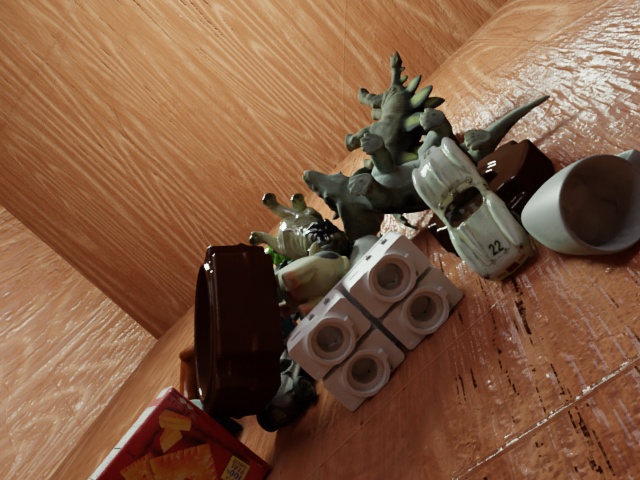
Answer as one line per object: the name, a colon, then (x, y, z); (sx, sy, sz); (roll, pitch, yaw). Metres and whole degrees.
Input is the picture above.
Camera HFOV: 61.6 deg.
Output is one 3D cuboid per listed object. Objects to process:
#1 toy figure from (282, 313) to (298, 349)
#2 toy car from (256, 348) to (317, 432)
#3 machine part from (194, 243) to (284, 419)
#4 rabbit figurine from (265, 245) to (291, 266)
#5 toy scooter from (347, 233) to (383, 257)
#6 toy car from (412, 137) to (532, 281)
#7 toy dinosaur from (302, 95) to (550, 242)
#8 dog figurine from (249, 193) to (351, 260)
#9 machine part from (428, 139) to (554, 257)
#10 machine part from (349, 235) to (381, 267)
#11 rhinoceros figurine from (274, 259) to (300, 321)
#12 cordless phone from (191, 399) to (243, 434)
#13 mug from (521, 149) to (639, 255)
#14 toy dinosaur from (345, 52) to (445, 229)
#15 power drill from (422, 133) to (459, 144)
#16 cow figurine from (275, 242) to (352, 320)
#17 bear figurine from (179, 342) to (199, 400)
toy figure: (-0.060, 0.157, 0.907); (0.064, 0.058, 0.154); (-40, -16, -12)
toy car: (-0.041, 0.198, 0.801); (0.089, 0.053, 0.202); (-46, 10, 21)
machine part: (-0.116, 0.122, 0.715); (0.201, 0.087, 0.201); (119, 145, -53)
rabbit figurine: (-0.059, 0.069, 1.333); (0.159, 0.121, 0.170); (-31, 35, 35)
toy scooter: (0.064, 0.016, 1.034); (0.135, 0.075, 0.184); (-24, 7, -33)
toy car: (0.168, -0.041, 0.620); (0.073, 0.056, 0.202); (-48, 45, 26)
toy dinosaur: (0.168, -0.103, 0.881); (0.405, 0.131, 0.192); (-13, -27, 11)
dog figurine: (-0.004, 0.000, 0.947); (0.172, 0.191, 0.121); (-6, -66, -49)
machine part: (0.223, -0.058, 0.715); (0.179, 0.056, 0.179); (-44, 11, 11)
machine part: (0.083, 0.050, 0.805); (0.079, 0.079, 0.243); (-44, 9, 11)
rhinoceros figurine: (-0.048, 0.085, 0.947); (0.190, 0.073, 0.112); (-4, 69, 25)
cordless phone: (-0.220, 0.351, 0.854); (0.146, 0.088, 0.184); (-32, 21, 55)
mug: (0.237, -0.036, 0.489); (0.109, 0.081, 0.107); (-52, 1, -8)
toy dinosaur: (0.155, -0.212, 1.092); (0.199, 0.105, 0.471); (-17, 55, 40)
power drill: (0.214, -0.170, 1.189); (0.207, 0.086, 0.232); (-37, 13, 7)
cow figurine: (-0.009, 0.054, 0.752); (0.127, 0.085, 0.195); (-26, 2, -19)
bear figurine: (-0.165, 0.209, 0.957); (0.196, 0.120, 0.132); (-33, 60, 37)
